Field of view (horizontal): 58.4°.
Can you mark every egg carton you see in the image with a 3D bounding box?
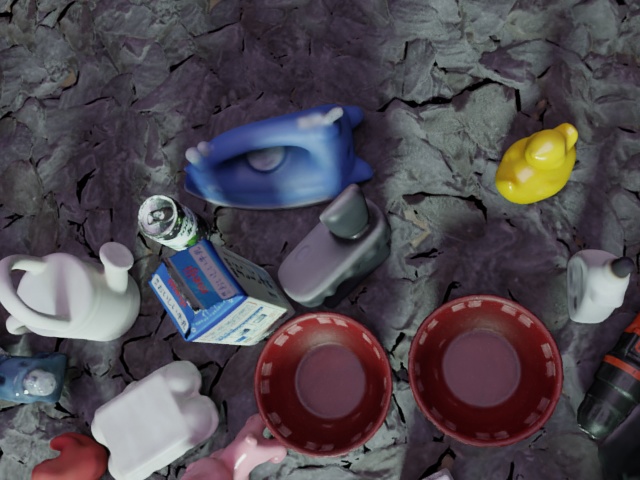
[{"bbox_3d":[-0.199,0.219,0.693,0.150,0.069,0.107,-34,73,3],"label":"egg carton"}]

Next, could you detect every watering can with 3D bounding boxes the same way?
[{"bbox_3d":[-0.302,0.061,0.684,0.100,0.194,0.173,38,88,17],"label":"watering can"}]

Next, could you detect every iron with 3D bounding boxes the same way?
[{"bbox_3d":[-0.072,-0.105,0.698,0.258,0.141,0.118,-11,76,10],"label":"iron"}]

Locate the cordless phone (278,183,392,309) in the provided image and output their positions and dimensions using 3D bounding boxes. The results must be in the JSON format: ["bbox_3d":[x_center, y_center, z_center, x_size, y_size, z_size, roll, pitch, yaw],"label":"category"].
[{"bbox_3d":[0.006,0.002,0.635,0.094,0.185,0.147,42,89,17],"label":"cordless phone"}]

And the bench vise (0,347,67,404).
[{"bbox_3d":[-0.427,0.150,0.678,0.207,0.220,0.121,-16,75,9],"label":"bench vise"}]

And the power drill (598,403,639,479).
[{"bbox_3d":[0.333,0.196,0.511,0.075,0.209,0.230,43,89,17],"label":"power drill"}]

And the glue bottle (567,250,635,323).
[{"bbox_3d":[0.283,0.040,0.574,0.037,0.173,0.078,2,78,13],"label":"glue bottle"}]

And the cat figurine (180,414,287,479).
[{"bbox_3d":[-0.108,0.260,0.640,0.067,0.118,0.128,43,90,17],"label":"cat figurine"}]

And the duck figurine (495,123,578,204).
[{"bbox_3d":[0.250,-0.092,0.655,0.104,0.086,0.077,-39,73,2],"label":"duck figurine"}]

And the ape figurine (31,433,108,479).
[{"bbox_3d":[-0.309,0.277,0.693,0.076,0.092,0.078,1,78,13],"label":"ape figurine"}]
